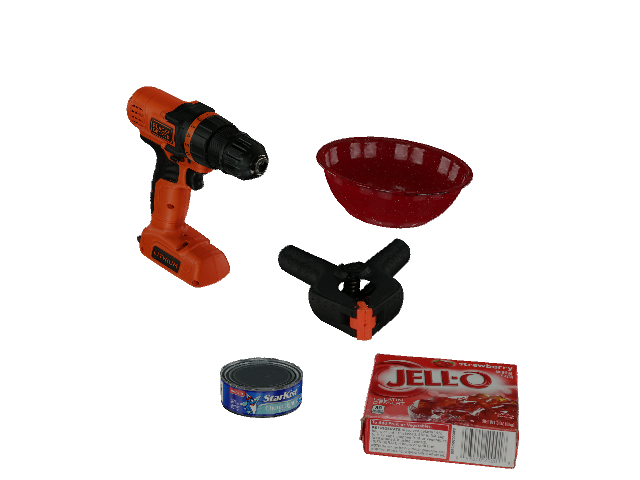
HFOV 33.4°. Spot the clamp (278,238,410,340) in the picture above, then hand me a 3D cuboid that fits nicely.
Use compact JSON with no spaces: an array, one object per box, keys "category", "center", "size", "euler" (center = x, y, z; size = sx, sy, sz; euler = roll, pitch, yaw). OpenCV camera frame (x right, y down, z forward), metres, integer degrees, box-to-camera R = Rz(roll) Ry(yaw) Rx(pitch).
[{"category":"clamp","center":[0.018,0.037,0.918],"size":[0.120,0.039,0.171],"euler":[-6,18,6]}]

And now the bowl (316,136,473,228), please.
[{"category":"bowl","center":[0.073,-0.055,1.100],"size":[0.162,0.055,0.162],"euler":[5,24,-2]}]

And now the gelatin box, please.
[{"category":"gelatin box","center":[0.072,0.098,0.632],"size":[0.089,0.030,0.073],"euler":[4,24,8]}]

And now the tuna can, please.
[{"category":"tuna can","center":[-0.061,0.151,1.100],"size":[0.086,0.034,0.086],"euler":[2,14,-1]}]

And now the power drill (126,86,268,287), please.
[{"category":"power drill","center":[-0.127,-0.049,1.092],"size":[0.185,0.188,0.057],"euler":[30,38,35]}]
